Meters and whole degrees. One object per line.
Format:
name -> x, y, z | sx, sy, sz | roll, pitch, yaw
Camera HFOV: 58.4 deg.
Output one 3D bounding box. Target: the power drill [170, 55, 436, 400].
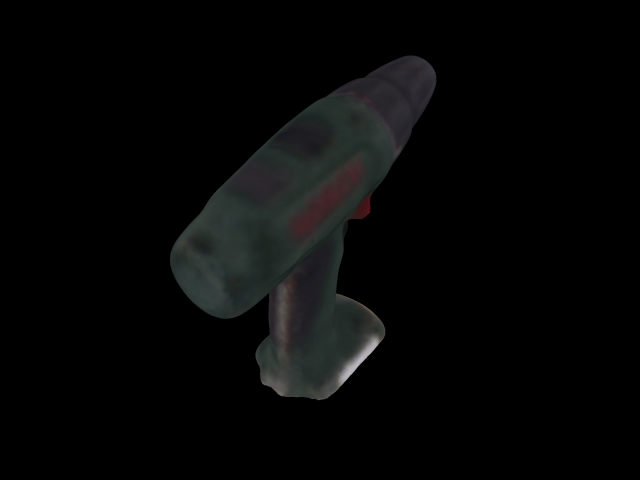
power drill -> 0.004, 0.001, 0.400 | 0.075, 0.208, 0.230 | 25, 45, 28
